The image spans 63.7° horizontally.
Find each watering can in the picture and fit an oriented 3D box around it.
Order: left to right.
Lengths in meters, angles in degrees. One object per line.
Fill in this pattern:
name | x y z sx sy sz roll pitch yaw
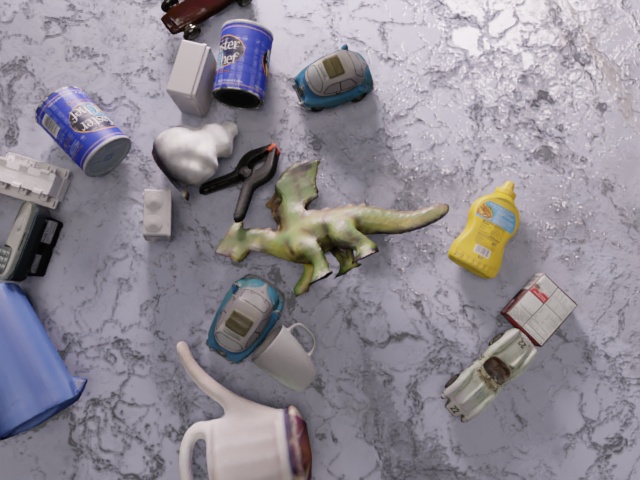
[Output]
watering can | -0.133 0.336 0.885 0.224 0.350 0.103 -9 -8 -5

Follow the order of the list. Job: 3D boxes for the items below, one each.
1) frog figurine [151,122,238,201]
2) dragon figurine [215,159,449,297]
frog figurine | -0.224 -0.173 0.961 0.140 0.159 0.120 51 -2 43
dragon figurine | 0.003 -0.048 0.953 0.410 0.246 0.121 -28 -17 -1
